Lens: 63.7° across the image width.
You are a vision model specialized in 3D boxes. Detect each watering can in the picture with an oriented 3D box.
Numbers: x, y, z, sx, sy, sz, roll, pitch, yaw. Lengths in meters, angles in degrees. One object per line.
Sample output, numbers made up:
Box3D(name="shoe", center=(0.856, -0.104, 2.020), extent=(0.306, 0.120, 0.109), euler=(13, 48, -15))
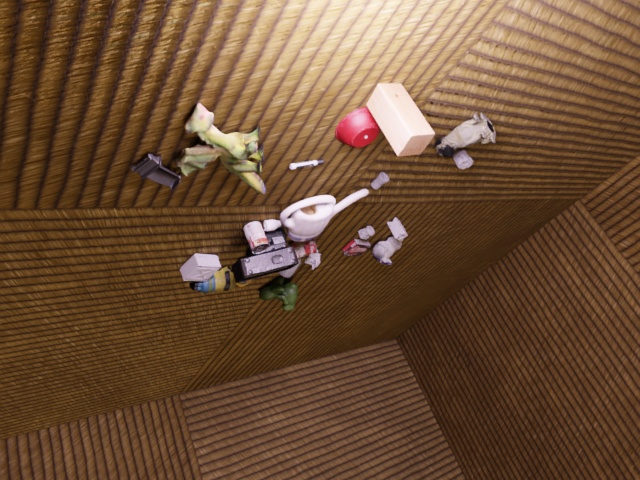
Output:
Box3D(name="watering can", center=(0.006, -0.096, 1.904), extent=(0.349, 0.106, 0.219), euler=(-13, 153, -25))

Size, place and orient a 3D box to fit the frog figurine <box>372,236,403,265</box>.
Box3D(name="frog figurine", center=(0.328, 0.034, 2.503), extent=(0.136, 0.124, 0.159), euler=(17, 96, -44))

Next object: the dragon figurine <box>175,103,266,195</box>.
Box3D(name="dragon figurine", center=(-0.278, -0.225, 1.435), extent=(0.243, 0.125, 0.401), euler=(-4, 150, -4))
